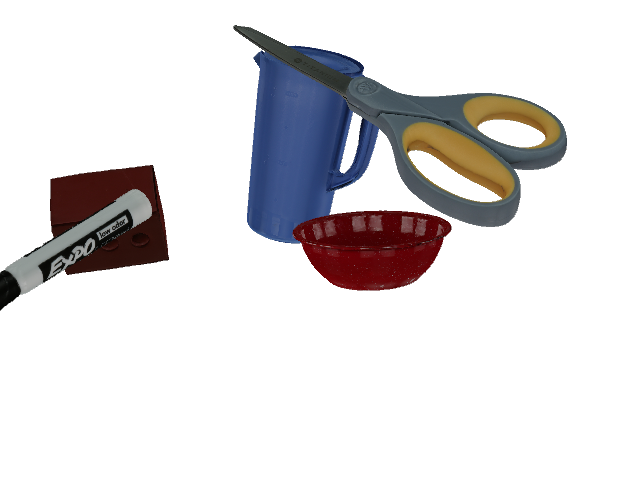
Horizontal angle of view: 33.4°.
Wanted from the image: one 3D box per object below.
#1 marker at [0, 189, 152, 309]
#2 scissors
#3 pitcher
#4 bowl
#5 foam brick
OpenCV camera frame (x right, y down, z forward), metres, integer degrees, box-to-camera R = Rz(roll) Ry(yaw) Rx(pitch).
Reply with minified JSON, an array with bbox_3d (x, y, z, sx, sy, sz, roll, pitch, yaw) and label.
[{"bbox_3d":[-0.140,0.007,0.574,0.020,0.020,0.120,0,28,46],"label":"marker"},{"bbox_3d":[0.044,-0.076,0.551,0.096,0.016,0.202,-23,48,-23],"label":"scissors"},{"bbox_3d":[-0.019,-0.121,1.379,0.144,0.243,0.149,2,23,-17],"label":"pitcher"},{"bbox_3d":[0.053,0.012,1.085,0.162,0.055,0.162,-3,13,1],"label":"bowl"},{"bbox_3d":[-0.154,-0.015,0.776,0.078,0.051,0.053,-9,-41,-5],"label":"foam brick"}]
